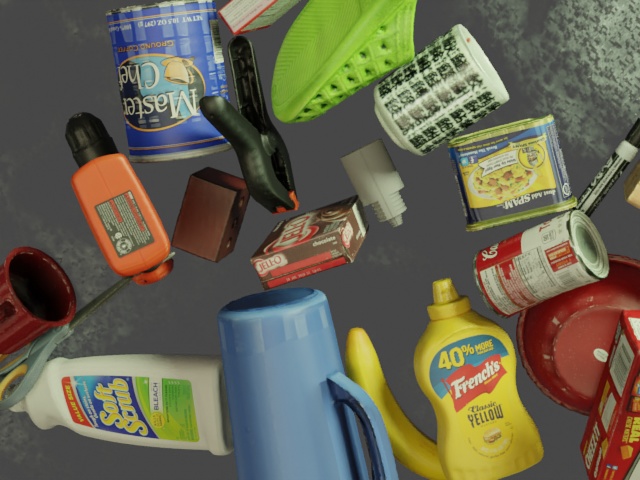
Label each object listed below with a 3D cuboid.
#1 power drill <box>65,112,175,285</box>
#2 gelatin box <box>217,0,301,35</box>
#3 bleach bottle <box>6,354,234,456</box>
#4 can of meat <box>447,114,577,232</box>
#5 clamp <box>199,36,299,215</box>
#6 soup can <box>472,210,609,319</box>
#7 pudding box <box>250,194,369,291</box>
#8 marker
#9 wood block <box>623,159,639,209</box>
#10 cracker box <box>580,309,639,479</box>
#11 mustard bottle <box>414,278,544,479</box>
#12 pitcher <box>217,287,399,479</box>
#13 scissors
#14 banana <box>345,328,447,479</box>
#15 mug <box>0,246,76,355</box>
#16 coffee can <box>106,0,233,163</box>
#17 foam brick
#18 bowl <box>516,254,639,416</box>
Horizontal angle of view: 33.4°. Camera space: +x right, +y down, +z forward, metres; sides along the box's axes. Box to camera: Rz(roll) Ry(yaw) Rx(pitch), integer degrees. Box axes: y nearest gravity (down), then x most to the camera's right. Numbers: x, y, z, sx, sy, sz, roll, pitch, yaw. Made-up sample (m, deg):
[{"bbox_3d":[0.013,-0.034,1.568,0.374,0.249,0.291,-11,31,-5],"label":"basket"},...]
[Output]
[{"bbox_3d":[-0.190,-0.039,0.998,0.057,0.188,0.184,-28,97,-6],"label":"power drill"},{"bbox_3d":[-0.040,-0.225,0.966,0.089,0.073,0.030,-34,92,28],"label":"gelatin box"},{"bbox_3d":[-0.210,0.171,1.112,0.251,0.068,0.102,-3,97,17],"label":"bleach bottle"},{"bbox_3d":[0.172,-0.061,0.965,0.102,0.057,0.084,-14,98,17],"label":"can of meat"},{"bbox_3d":[-0.060,-0.102,0.998,0.039,0.120,0.171,-3,137,23],"label":"clamp"},{"bbox_3d":[0.198,0.022,0.958,0.102,0.068,0.068,-27,95,34],"label":"soup can"},{"bbox_3d":[-0.006,0.001,0.994,0.090,0.113,0.039,-18,102,17],"label":"pudding box"},{"bbox_3d":[0.261,-0.060,0.962,0.020,0.020,0.121,35,108,4],"label":"marker"},{"bbox_3d":[0.372,-0.024,0.906,0.206,0.090,0.091,31,108,6],"label":"wood block"},{"bbox_3d":[0.349,0.146,0.917,0.213,0.072,0.164,4,122,-3],"label":"cracker box"},{"bbox_3d":[0.141,0.130,1.009,0.096,0.058,0.191,-17,93,-5],"label":"mustard bottle"},{"bbox_3d":[-0.018,0.173,1.030,0.149,0.145,0.243,-11,97,-7],"label":"pitcher"},{"bbox_3d":[-0.275,0.111,1.108,0.202,0.096,0.016,-28,130,20],"label":"scissors"},{"bbox_3d":[0.083,0.176,1.056,0.198,0.037,0.069,44,79,-2],"label":"banana"},{"bbox_3d":[-0.316,0.070,1.090,0.082,0.117,0.093,-33,99,24],"label":"mug"},{"bbox_3d":[-0.138,-0.149,0.999,0.103,0.102,0.140,-5,101,15],"label":"coffee can"},{"bbox_3d":[-0.106,-0.025,1.045,0.051,0.053,0.078,21,107,8],"label":"foam brick"},{"bbox_3d":[0.261,0.097,0.980,0.162,0.055,0.162,3,103,14],"label":"bowl"}]
